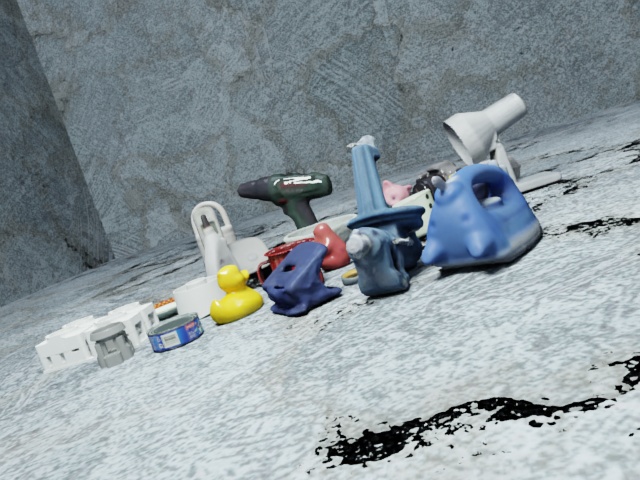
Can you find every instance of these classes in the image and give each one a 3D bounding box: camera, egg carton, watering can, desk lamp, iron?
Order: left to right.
[{"bbox_3d":[-0.264,-0.005,1.463,0.101,0.194,0.172,-21,8,-19],"label":"watering can"},{"bbox_3d":[0.300,-0.149,1.529,0.137,0.101,0.142,-23,9,-31],"label":"camera"},{"bbox_3d":[0.241,-0.051,0.832,0.118,0.141,0.259,-10,11,44],"label":"iron"},{"bbox_3d":[0.442,-0.169,1.459,0.107,0.069,0.150,-18,8,1],"label":"egg carton"},{"bbox_3d":[0.397,-0.203,1.271,0.203,0.213,0.118,-18,8,3],"label":"desk lamp"}]

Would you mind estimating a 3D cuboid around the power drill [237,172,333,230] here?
[{"bbox_3d":[-0.069,-0.065,1.384,0.229,0.208,0.076,-16,8,13],"label":"power drill"}]

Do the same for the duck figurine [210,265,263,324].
[{"bbox_3d":[-0.149,0.086,0.966,0.077,0.086,0.105,-12,10,37],"label":"duck figurine"}]

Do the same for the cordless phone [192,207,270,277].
[{"bbox_3d":[-0.202,0.003,1.299,0.148,0.185,0.094,-22,9,-25],"label":"cordless phone"}]

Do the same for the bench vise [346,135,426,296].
[{"bbox_3d":[0.090,-0.043,0.829,0.121,0.220,0.207,-17,8,9],"label":"bench vise"}]

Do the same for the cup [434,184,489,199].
[{"bbox_3d":[0.259,-0.054,0.985,0.091,0.095,0.118,-10,11,45],"label":"cup"}]

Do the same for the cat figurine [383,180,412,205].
[{"bbox_3d":[0.152,-0.076,1.291,0.127,0.118,0.067,-16,8,14],"label":"cat figurine"}]

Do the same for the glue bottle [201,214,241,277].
[{"bbox_3d":[-0.213,0.029,1.189,0.037,0.173,0.078,-13,10,34],"label":"glue bottle"}]

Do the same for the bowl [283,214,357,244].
[{"bbox_3d":[0.011,0.004,1.214,0.167,0.075,0.167,-18,8,3],"label":"bowl"}]

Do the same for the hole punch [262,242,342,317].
[{"bbox_3d":[-0.035,0.059,0.882,0.101,0.091,0.108,-23,9,-29],"label":"hole punch"}]

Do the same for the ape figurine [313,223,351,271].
[{"bbox_3d":[0.015,0.011,1.098,0.076,0.092,0.078,-12,10,37],"label":"ape figurine"}]
